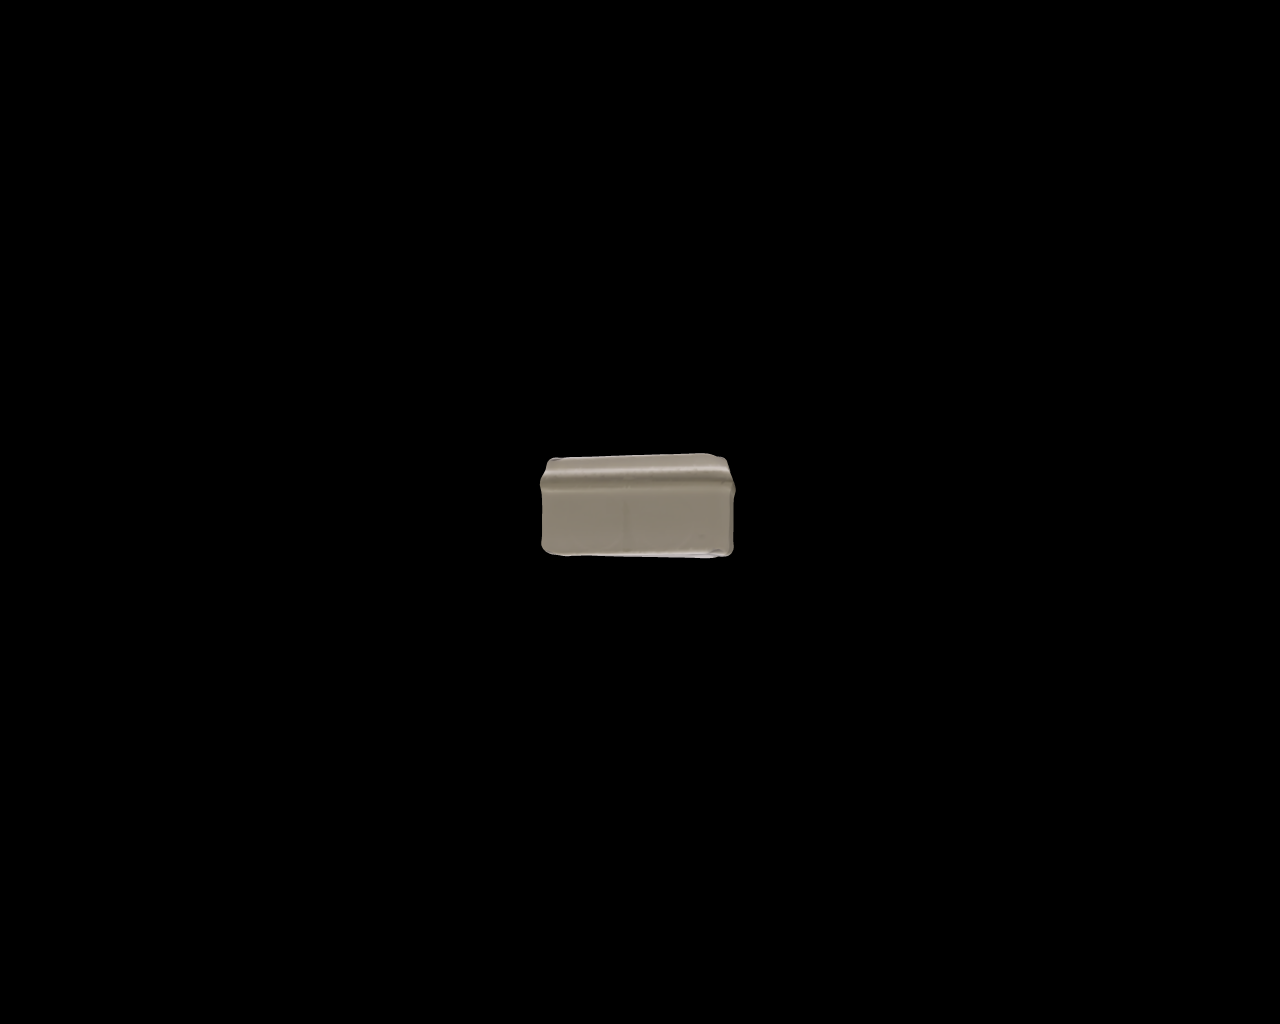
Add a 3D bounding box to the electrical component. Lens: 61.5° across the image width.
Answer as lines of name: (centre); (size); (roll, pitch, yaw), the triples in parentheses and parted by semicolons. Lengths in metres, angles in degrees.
electrical component: (0.001, -0.003, 0.650); (0.113, 0.057, 0.078); (0, -4, 7)
